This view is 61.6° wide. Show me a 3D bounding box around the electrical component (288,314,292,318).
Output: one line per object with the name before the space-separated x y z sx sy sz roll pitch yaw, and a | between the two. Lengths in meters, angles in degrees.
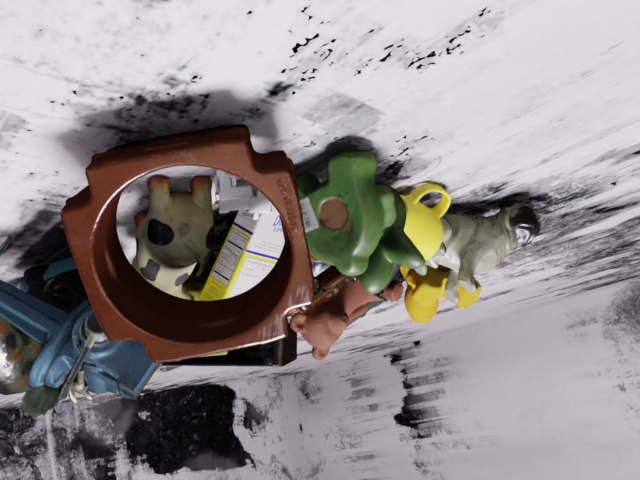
electrical component | -0.059 0.130 1.158 0.115 0.058 0.134 -8 162 -18

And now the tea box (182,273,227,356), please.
tea box | -0.190 0.094 0.780 0.068 0.098 0.170 0 -167 -32

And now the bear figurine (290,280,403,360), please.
bear figurine | 0.045 0.117 0.977 0.132 0.120 0.196 -15 -156 42

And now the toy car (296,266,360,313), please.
toy car | 0.040 0.053 0.885 0.202 0.053 0.089 -34 160 -18

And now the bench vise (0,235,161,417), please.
bench vise | -0.297 0.101 0.603 0.241 0.129 0.223 32 158 -3

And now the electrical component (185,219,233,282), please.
electrical component | -0.152 0.018 0.715 0.045 0.078 0.102 11 164 -30

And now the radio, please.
radio | -0.162 0.185 0.965 0.230 0.073 0.131 -2 173 7

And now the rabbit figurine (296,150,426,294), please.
rabbit figurine | 0.062 -0.026 0.638 0.121 0.159 0.170 -35 168 30

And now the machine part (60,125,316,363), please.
machine part | -0.113 0.002 0.502 0.201 0.201 0.087 -11 -158 -2

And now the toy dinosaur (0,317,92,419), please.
toy dinosaur | -0.447 0.164 0.799 0.131 0.192 0.404 -12 164 -4

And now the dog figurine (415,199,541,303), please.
dog figurine | 0.237 -0.019 0.855 0.190 0.172 0.121 -43 -178 -18

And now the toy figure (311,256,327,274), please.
toy figure | 0.000 -0.003 0.775 0.064 0.058 0.154 -32 164 -17

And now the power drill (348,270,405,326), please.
power drill | 0.087 0.133 1.168 0.232 0.086 0.207 -32 177 -17

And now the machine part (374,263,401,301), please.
machine part | 0.131 0.038 0.923 0.139 0.039 0.084 -59 155 7

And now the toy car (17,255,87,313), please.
toy car | -0.321 0.064 0.743 0.162 0.109 0.103 -26 -175 7

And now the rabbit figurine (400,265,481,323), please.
rabbit figurine | 0.198 0.084 1.013 0.122 0.162 0.173 -8 140 -16

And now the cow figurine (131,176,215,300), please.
cow figurine | -0.178 0.021 0.630 0.085 0.127 0.195 3 155 -30
